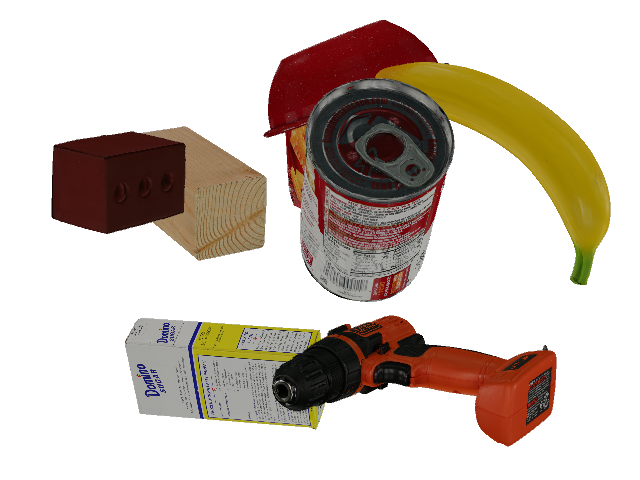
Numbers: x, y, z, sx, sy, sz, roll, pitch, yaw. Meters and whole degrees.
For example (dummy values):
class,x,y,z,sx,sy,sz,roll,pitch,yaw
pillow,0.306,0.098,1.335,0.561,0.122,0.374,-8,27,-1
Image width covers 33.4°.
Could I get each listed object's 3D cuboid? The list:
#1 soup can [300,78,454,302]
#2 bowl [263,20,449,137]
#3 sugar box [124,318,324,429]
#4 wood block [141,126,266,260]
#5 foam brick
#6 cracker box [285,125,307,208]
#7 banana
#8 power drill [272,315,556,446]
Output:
class,x,y,z,sx,sy,sz,roll,pitch,yaw
soup can,0.025,-0.021,0.524,0.068,0.068,0.102,0,-30,-3
bowl,0.020,-0.137,0.869,0.162,0.055,0.162,-21,8,3
sugar box,-0.087,0.123,0.992,0.176,0.093,0.048,5,36,12
wood block,-0.154,-0.061,1.276,0.090,0.090,0.206,-12,28,-31
foam brick,-0.137,-0.041,0.728,0.051,0.053,0.078,16,22,32
cracker box,0.025,-0.102,1.079,0.072,0.164,0.214,-7,12,-17
banana,0.121,-0.063,0.691,0.069,0.198,0.037,-45,-17,5
power drill,0.078,0.109,0.845,0.188,0.057,0.184,11,16,32
